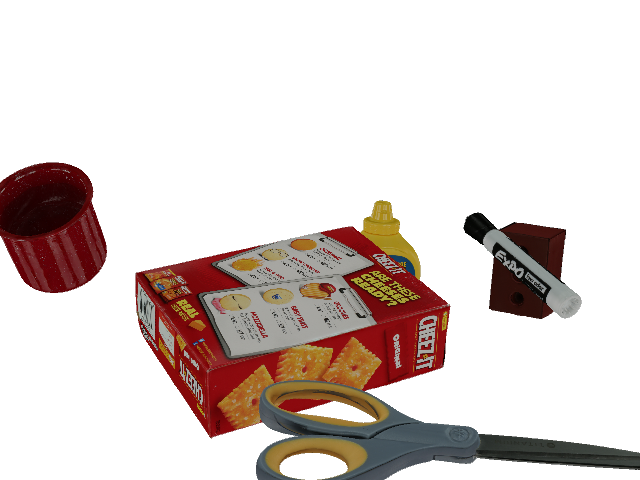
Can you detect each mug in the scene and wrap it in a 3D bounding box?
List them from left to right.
[{"bbox_3d":[-0.237,-0.017,0.946,0.093,0.117,0.081,-8,-42,0],"label":"mug"}]

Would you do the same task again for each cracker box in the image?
[{"bbox_3d":[-0.027,0.069,0.889,0.213,0.072,0.164,-12,30,-25],"label":"cracker box"}]

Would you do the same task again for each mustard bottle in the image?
[{"bbox_3d":[0.065,0.050,1.218,0.096,0.192,0.058,0,14,-11],"label":"mustard bottle"}]

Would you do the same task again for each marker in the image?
[{"bbox_3d":[0.139,0.014,0.755,0.020,0.020,0.121,0,30,-31],"label":"marker"}]

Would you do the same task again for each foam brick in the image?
[{"bbox_3d":[0.191,0.027,0.982,0.053,0.078,0.051,9,16,28],"label":"foam brick"}]

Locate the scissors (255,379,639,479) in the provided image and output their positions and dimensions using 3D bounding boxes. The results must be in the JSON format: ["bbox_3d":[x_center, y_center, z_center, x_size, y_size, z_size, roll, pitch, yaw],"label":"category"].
[{"bbox_3d":[0.056,0.110,0.528,0.202,0.016,0.096,11,30,19],"label":"scissors"}]
